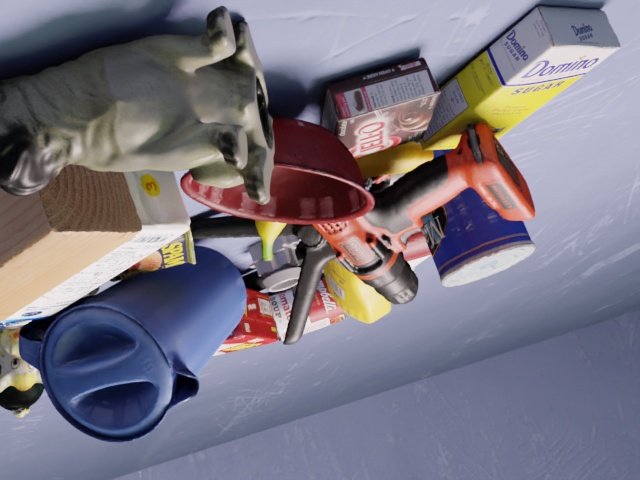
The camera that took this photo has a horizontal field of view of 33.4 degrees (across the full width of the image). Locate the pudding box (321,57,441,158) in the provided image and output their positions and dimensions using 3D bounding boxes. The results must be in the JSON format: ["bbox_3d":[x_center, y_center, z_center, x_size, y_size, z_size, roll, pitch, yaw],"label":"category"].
[{"bbox_3d":[0.049,-0.108,0.916,0.090,0.039,0.113,-17,165,-7],"label":"pudding box"}]

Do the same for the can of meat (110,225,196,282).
[{"bbox_3d":[-0.163,-0.004,0.984,0.084,0.057,0.102,-15,164,-9],"label":"can of meat"}]

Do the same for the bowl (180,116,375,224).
[{"bbox_3d":[-0.033,-0.061,0.886,0.162,0.055,0.162,6,166,1],"label":"bowl"}]

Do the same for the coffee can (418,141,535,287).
[{"bbox_3d":[0.150,-0.035,1.111,0.102,0.140,0.103,-19,165,-5],"label":"coffee can"}]

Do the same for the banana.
[{"bbox_3d":[0.010,-0.055,1.024,0.198,0.037,0.069,-30,128,13],"label":"banana"}]

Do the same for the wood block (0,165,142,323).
[{"bbox_3d":[-0.246,-0.002,0.813,0.206,0.090,0.090,-29,164,31],"label":"wood block"}]

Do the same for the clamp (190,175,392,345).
[{"bbox_3d":[-0.007,0.001,1.076,0.210,0.164,0.036,-31,-165,12],"label":"clamp"}]

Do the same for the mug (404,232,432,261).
[{"bbox_3d":[0.105,-0.016,1.207,0.081,0.093,0.117,-17,-166,5],"label":"mug"}]

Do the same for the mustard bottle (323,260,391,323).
[{"bbox_3d":[0.031,0.002,1.155,0.058,0.096,0.191,-29,142,-14],"label":"mustard bottle"}]

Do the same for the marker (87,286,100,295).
[{"bbox_3d":[-0.228,0.031,1.093,0.020,0.020,0.121,-13,164,-24],"label":"marker"}]

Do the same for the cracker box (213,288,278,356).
[{"bbox_3d":[-0.175,0.109,1.273,0.214,0.072,0.164,-14,171,9],"label":"cracker box"}]

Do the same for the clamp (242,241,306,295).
[{"bbox_3d":[-0.035,0.040,1.338,0.120,0.039,0.172,-5,163,-43],"label":"clamp"}]

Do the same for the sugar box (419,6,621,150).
[{"bbox_3d":[0.170,-0.140,0.951,0.093,0.048,0.177,-8,162,-39],"label":"sugar box"}]

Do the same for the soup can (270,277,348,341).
[{"bbox_3d":[-0.020,0.096,1.505,0.102,0.068,0.068,-19,165,-3],"label":"soup can"}]

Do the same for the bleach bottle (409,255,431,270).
[{"bbox_3d":[0.096,0.022,1.395,0.102,0.068,0.251,-27,170,-18],"label":"bleach bottle"}]

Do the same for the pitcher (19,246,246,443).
[{"bbox_3d":[-0.171,0.086,1.058,0.145,0.149,0.242,-37,-177,23],"label":"pitcher"}]

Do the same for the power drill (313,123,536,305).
[{"bbox_3d":[0.102,-0.019,1.003,0.188,0.057,0.184,-26,137,19],"label":"power drill"}]
